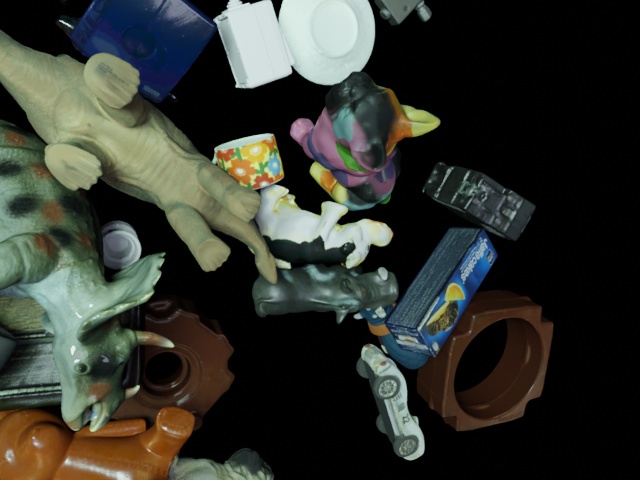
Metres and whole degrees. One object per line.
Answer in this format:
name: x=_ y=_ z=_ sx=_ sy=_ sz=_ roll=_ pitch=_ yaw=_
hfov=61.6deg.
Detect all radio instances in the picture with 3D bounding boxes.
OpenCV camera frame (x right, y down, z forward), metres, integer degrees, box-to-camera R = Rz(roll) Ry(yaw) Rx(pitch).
radio: x=-0.300 y=0.104 z=0.556 sx=0.230 sy=0.073 sz=0.131 roll=-3 pitch=87 yaw=-11

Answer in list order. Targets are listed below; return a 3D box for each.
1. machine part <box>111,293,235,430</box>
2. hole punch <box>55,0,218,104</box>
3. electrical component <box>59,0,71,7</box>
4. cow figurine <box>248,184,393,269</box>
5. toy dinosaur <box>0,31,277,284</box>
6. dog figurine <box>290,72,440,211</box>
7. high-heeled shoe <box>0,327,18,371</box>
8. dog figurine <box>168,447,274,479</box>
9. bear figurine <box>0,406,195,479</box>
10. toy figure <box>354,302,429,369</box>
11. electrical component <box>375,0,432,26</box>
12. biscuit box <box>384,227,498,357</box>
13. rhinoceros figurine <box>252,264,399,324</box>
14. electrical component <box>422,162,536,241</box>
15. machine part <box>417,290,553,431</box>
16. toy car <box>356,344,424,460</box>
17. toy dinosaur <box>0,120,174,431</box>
machine part: x=-0.193 y=0.157 z=0.665 sx=0.179 sy=0.056 sz=0.179 roll=-6 pitch=106 yaw=-22
hole punch: x=-0.179 y=-0.212 z=0.549 sx=0.142 sy=0.092 sz=0.115 roll=33 pitch=94 yaw=-31
electrical component: x=-0.233 y=-0.296 z=0.521 sx=0.119 sy=0.048 sz=0.074 roll=-48 pitch=118 yaw=-4
cow figurine: x=0.000 y=-0.002 z=0.654 sx=0.167 sy=0.068 sz=0.098 roll=17 pitch=87 yaw=5
toy dinosaur: x=-0.203 y=-0.106 z=0.502 sx=0.105 sy=0.199 sz=0.470 roll=-48 pitch=119 yaw=-5
dog figurine: x=0.057 y=-0.100 z=0.609 sx=0.108 sy=0.219 sz=0.191 roll=-35 pitch=115 yaw=-7
high-heeled shoe: x=-0.384 y=0.034 z=0.466 sx=0.145 sy=0.086 sz=0.248 roll=-26 pitch=98 yaw=-13
dog figurine: x=-0.173 y=0.336 z=0.714 sx=0.190 sy=0.172 sz=0.121 roll=33 pitch=52 yaw=-52
bear figurine: x=-0.251 y=0.222 z=0.563 sx=0.196 sy=0.120 sz=0.132 roll=27 pitch=136 yaw=-16
toy figure: x=0.104 y=0.128 z=0.783 sx=0.064 sy=0.058 sz=0.154 roll=-40 pitch=116 yaw=-3
electrical component: x=0.101 y=-0.304 z=0.678 sx=0.094 sy=0.021 sz=0.063 roll=42 pitch=86 yaw=-28
biscuit box: x=0.175 y=0.066 z=0.758 sx=0.203 sy=0.063 sz=0.059 roll=-50 pitch=121 yaw=-28
rhinoceros figurine: x=0.006 y=0.060 z=0.693 sx=0.190 sy=0.112 sz=0.073 roll=0 pitch=103 yaw=-15
electrical component: x=0.227 y=-0.052 z=0.754 sx=0.134 sy=0.115 sz=0.058 roll=26 pitch=98 yaw=-27
machine part: x=0.259 y=0.186 z=0.852 sx=0.201 sy=0.087 sz=0.200 roll=-4 pitch=107 yaw=-24
toy car: x=0.108 y=0.244 z=0.810 sx=0.056 sy=0.074 sz=0.201 roll=-24 pitch=113 yaw=-12
toy dinosaur: x=-0.276 y=-0.028 z=0.485 sx=0.192 sy=0.405 sz=0.131 roll=-17 pitch=158 yaw=-49
